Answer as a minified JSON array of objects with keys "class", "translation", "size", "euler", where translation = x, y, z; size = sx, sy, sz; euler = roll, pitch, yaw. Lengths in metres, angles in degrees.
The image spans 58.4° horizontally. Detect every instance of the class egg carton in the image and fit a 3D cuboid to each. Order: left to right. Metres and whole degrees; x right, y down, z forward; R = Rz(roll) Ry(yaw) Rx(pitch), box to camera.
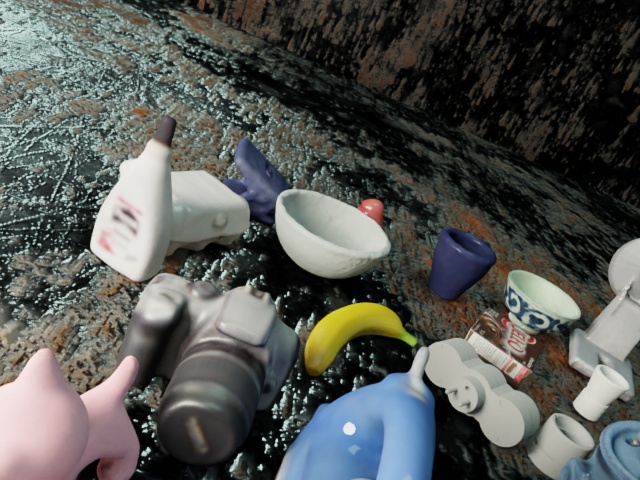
[{"class":"egg carton","translation":[-0.159,-0.034,0.695],"size":[0.107,0.069,0.151],"euler":[37,26,24]}]

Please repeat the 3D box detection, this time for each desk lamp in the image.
[{"class":"desk lamp","translation":[0.485,0.104,0.871],"size":[0.117,0.213,0.204],"euler":[32,24,14]}]

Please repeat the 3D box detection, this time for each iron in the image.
[{"class":"iron","translation":[0.032,0.179,0.357],"size":[0.118,0.141,0.258],"euler":[26,24,0]}]

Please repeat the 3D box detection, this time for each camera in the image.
[{"class":"camera","translation":[-0.091,0.096,0.456],"size":[0.143,0.101,0.137],"euler":[23,24,-5]}]

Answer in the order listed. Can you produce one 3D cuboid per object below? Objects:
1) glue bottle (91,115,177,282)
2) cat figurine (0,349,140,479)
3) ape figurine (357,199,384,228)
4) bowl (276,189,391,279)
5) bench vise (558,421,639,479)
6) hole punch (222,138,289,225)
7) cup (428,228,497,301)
[{"class":"glue bottle","translation":[-0.176,-0.046,0.574],"size":[0.078,0.173,0.037],"euler":[30,24,11]},{"class":"cat figurine","translation":[-0.156,0.112,0.339],"size":[0.067,0.117,0.128],"euler":[33,25,16]},{"class":"ape figurine","translation":[0.066,-0.022,0.865],"size":[0.076,0.092,0.078],"euler":[24,24,-4]},{"class":"bowl","translation":[0.007,0.003,0.778],"size":[0.167,0.074,0.167],"euler":[21,24,-10]},{"class":"bench vise","translation":[0.362,0.208,0.528],"size":[0.208,0.219,0.121],"euler":[21,24,-11]},{"class":"hole punch","translation":[-0.091,-0.090,0.850],"size":[0.101,0.091,0.108],"euler":[20,24,-12]},{"class":"cup","translation":[0.213,0.041,0.878],"size":[0.091,0.095,0.118],"euler":[40,27,29]}]
